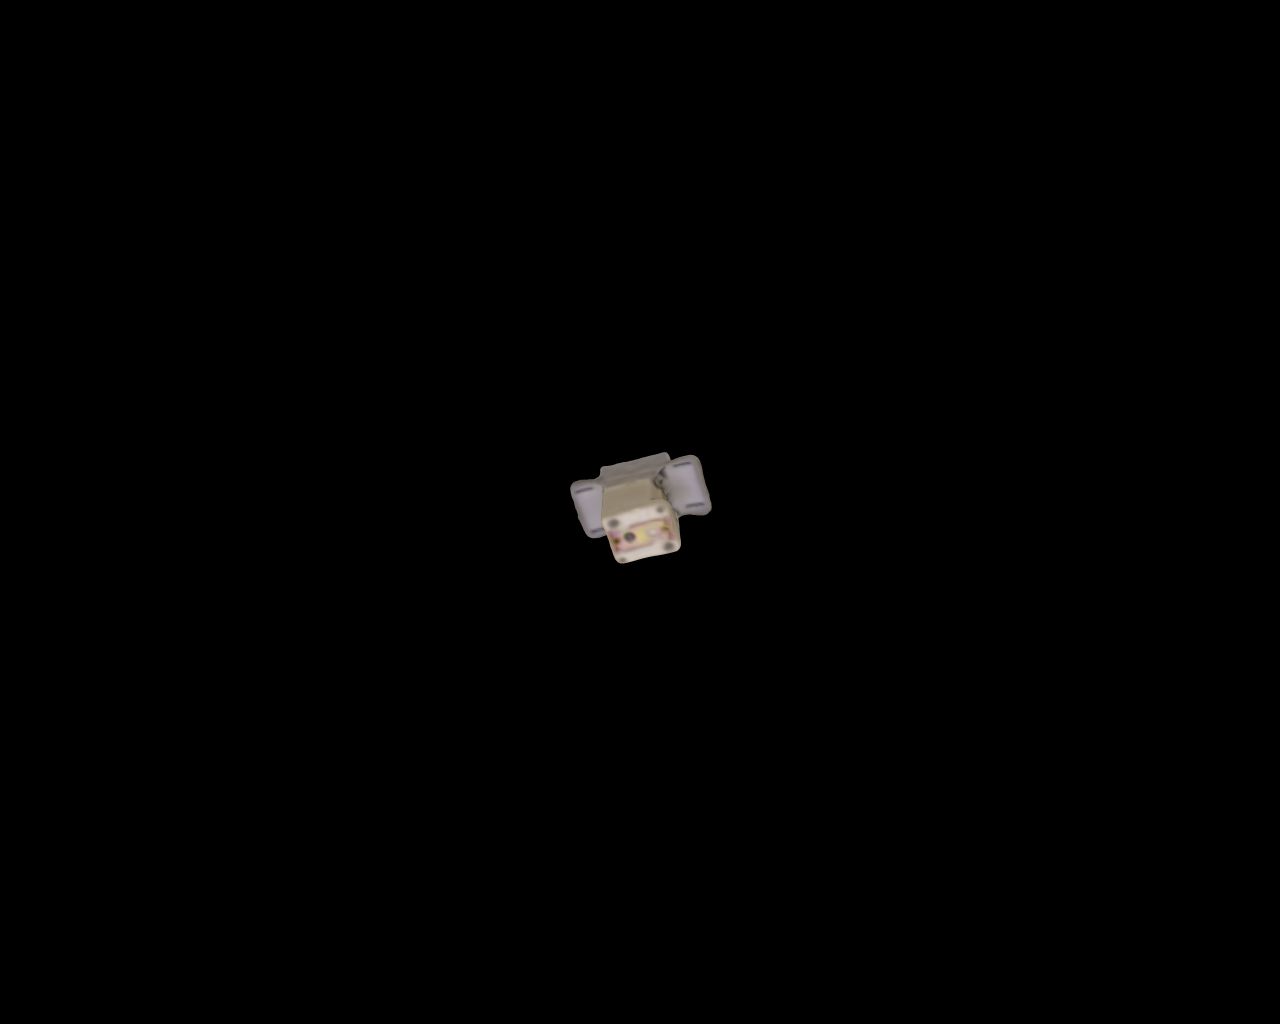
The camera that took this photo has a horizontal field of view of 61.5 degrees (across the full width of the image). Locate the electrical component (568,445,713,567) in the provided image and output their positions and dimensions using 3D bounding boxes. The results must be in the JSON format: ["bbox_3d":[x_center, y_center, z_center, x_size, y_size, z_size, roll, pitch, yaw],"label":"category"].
[{"bbox_3d":[0.001,-0.003,0.650,0.081,0.042,0.064,-14,33,9],"label":"electrical component"}]
